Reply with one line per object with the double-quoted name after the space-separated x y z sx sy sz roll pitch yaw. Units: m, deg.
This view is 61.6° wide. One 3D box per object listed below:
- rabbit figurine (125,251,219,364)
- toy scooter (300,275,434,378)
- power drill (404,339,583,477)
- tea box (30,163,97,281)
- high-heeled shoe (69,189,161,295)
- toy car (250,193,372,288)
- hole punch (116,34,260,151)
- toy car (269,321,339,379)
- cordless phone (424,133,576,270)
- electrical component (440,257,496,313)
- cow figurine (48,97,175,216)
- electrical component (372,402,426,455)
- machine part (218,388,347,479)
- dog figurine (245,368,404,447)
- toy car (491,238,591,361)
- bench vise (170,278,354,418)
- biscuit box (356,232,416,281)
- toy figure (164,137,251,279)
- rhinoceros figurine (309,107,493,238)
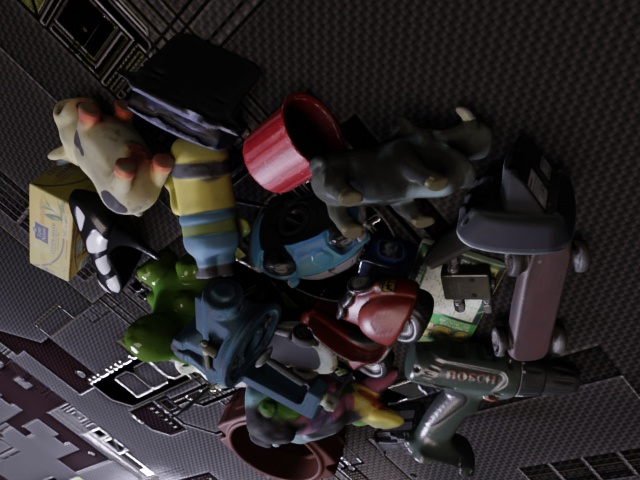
-0.229 0.118 0.802 0.121 0.170 0.158 4 127 20 "rabbit figurine"
0.049 0.098 0.661 0.135 0.075 0.183 26 136 1 "toy scooter"
0.220 0.236 0.755 0.232 0.086 0.207 15 123 -2 "power drill"
-0.365 -0.033 0.787 0.068 0.098 0.169 27 130 -1 "tea box"
-0.325 0.004 0.778 0.145 0.086 0.249 40 145 -26 "high-heeled shoe"
-0.001 -0.002 0.673 0.162 0.109 0.102 -18 142 20 "toy car"
-0.140 -0.150 0.598 0.142 0.116 0.092 28 140 -1 "hole punch"
-0.068 0.146 0.783 0.202 0.056 0.073 10 119 21 "toy car"
0.165 -0.009 0.559 0.088 0.146 0.184 45 128 -4 "cordless phone"
0.184 0.052 0.662 0.063 0.021 0.093 -3 124 25 "electrical component"
-0.269 -0.109 0.671 0.195 0.085 0.127 48 131 20 "cow figurine"
0.151 0.305 0.863 0.119 0.075 0.047 -12 122 34 "electrical component"
-0.070 0.356 0.986 0.201 0.087 0.201 -30 113 36 "machine part"
0.014 0.248 0.819 0.219 0.108 0.191 -10 156 10 "dog figurine"
0.260 0.069 0.646 0.089 0.053 0.201 -3 126 6 "toy car"
-0.085 0.162 0.696 0.241 0.129 0.223 28 126 15 "bench vise"
0.074 0.086 0.730 0.063 0.059 0.202 18 132 8 "biscuit box"
-0.135 -0.042 0.662 0.089 0.082 0.180 -10 89 47 "toy figure"
0.085 -0.072 0.544 0.190 0.112 0.073 -16 142 -5 "rhinoceros figurine"
